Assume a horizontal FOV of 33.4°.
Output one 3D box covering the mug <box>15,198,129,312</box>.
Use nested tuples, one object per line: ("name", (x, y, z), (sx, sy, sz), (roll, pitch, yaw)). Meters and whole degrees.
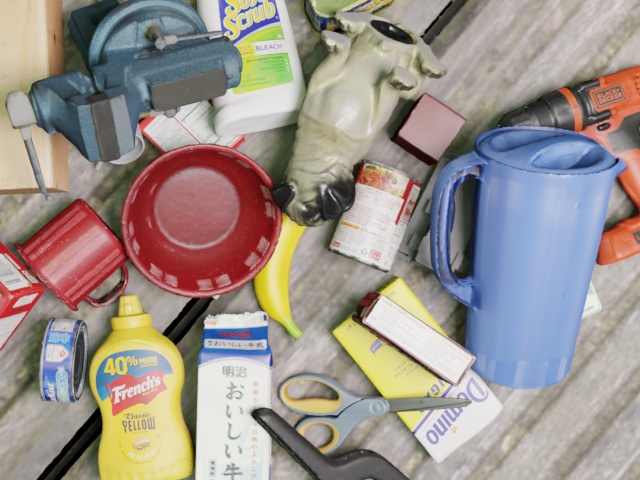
("mug", (-0.241, 0.020, 1.090), (0.081, 0.093, 0.117), (-42, 121, -6))

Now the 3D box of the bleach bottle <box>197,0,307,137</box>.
("bleach bottle", (-0.087, -0.238, 1.091), (0.102, 0.068, 0.251), (-13, 81, -16))

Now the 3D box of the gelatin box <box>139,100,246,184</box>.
("gelatin box", (-0.134, -0.111, 1.115), (0.089, 0.030, 0.073), (45, 88, 0))

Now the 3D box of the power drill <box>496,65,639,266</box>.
("power drill", (0.289, -0.073, 1.096), (0.184, 0.057, 0.187), (-20, 88, -9))

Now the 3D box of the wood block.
("wood block", (-0.310, -0.151, 1.083), (0.090, 0.091, 0.206), (-2, 89, -2))

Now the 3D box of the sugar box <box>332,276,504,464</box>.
("sugar box", (0.101, 0.134, 1.108), (0.093, 0.048, 0.176), (-39, 89, -1))

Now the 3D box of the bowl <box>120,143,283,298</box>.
("bowl", (-0.122, -0.025, 1.081), (0.162, 0.055, 0.162), (-4, 109, -12))

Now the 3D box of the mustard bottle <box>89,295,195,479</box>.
("mustard bottle", (-0.186, 0.152, 1.097), (0.096, 0.058, 0.191), (-7, 89, 0))

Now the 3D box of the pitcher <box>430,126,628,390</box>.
("pitcher", (0.194, 0.019, 1.035), (0.149, 0.144, 0.243), (16, 117, 26))

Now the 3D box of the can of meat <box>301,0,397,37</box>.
("can of meat", (0.032, -0.256, 1.092), (0.102, 0.084, 0.057), (-27, 89, -1))

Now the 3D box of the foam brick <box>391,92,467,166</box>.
("foam brick", (0.110, -0.112, 1.095), (0.051, 0.078, 0.053), (34, 89, -2))

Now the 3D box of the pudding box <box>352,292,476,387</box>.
("pudding box", (0.089, 0.095, 1.039), (0.113, 0.090, 0.039), (33, 87, -3))

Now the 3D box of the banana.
("banana", (-0.026, 0.000, 1.114), (0.069, 0.037, 0.198), (17, 90, -13))

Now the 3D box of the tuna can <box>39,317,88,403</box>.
("tuna can", (-0.259, 0.122, 1.083), (0.033, 0.086, 0.086), (4, 89, -3))

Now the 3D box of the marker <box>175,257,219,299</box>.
("marker", (-0.154, 0.022, 1.119), (0.121, 0.020, 0.020), (32, 89, 0))

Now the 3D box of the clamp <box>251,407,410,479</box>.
("clamp", (0.009, 0.265, 1.069), (0.209, 0.036, 0.164), (16, 84, -26))

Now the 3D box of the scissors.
("scissors", (0.051, 0.187, 1.090), (0.202, 0.016, 0.096), (10, 102, 20))

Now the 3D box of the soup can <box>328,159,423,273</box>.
("soup can", (0.057, -0.024, 1.098), (0.068, 0.068, 0.102), (21, 90, -1))

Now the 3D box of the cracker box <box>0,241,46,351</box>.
("cracker box", (-0.394, 0.073, 1.052), (0.164, 0.072, 0.214), (43, 107, 11))
